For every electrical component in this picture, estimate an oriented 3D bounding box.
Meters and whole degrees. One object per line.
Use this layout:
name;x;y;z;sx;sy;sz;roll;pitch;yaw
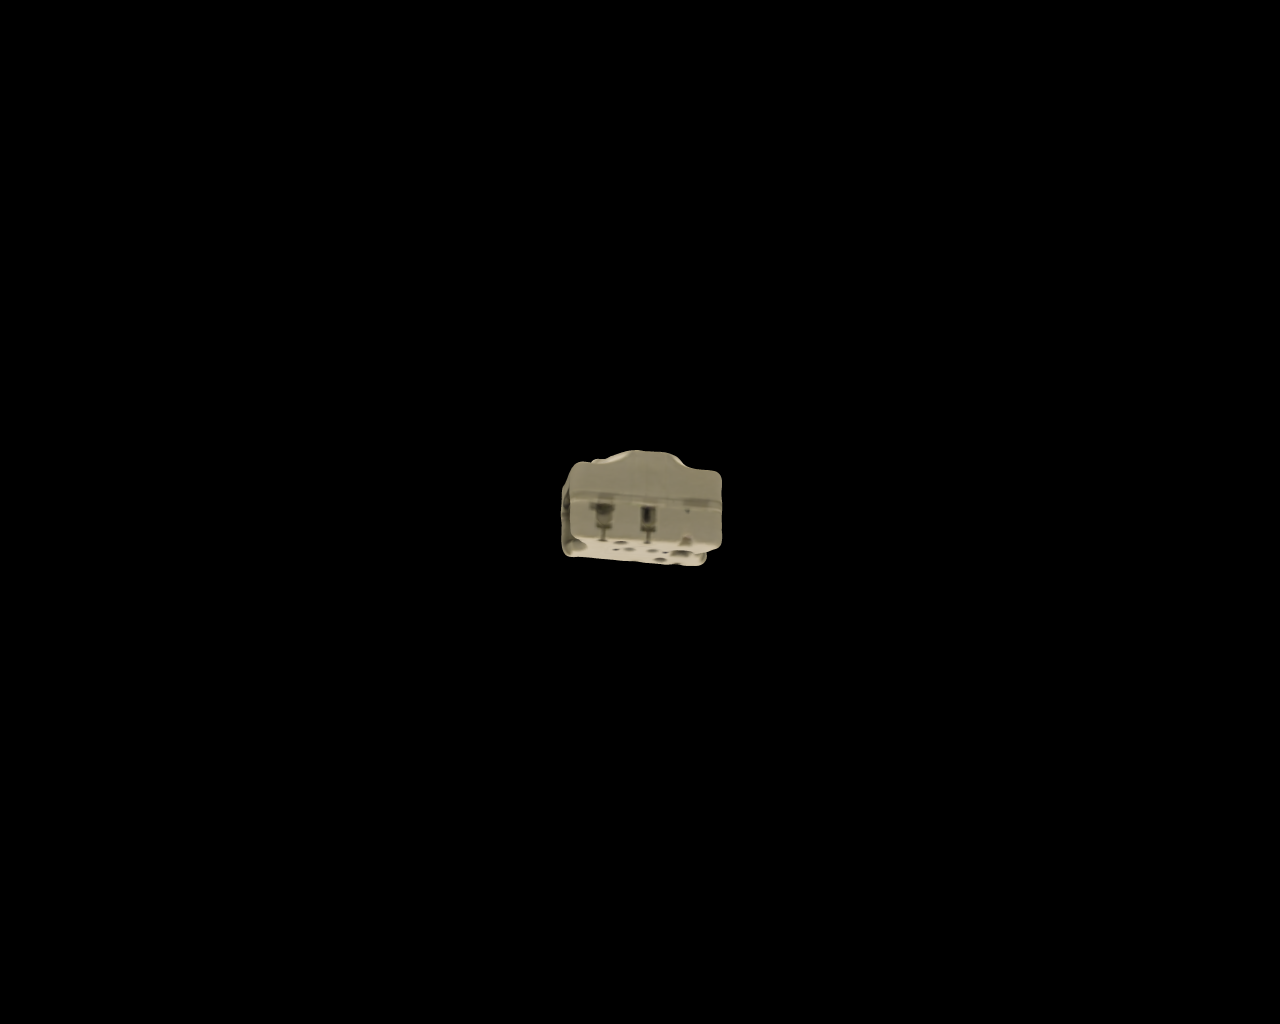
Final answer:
electrical component;0.001;-0.003;0.650;0.089;0.056;0.050;4;-19;-12
